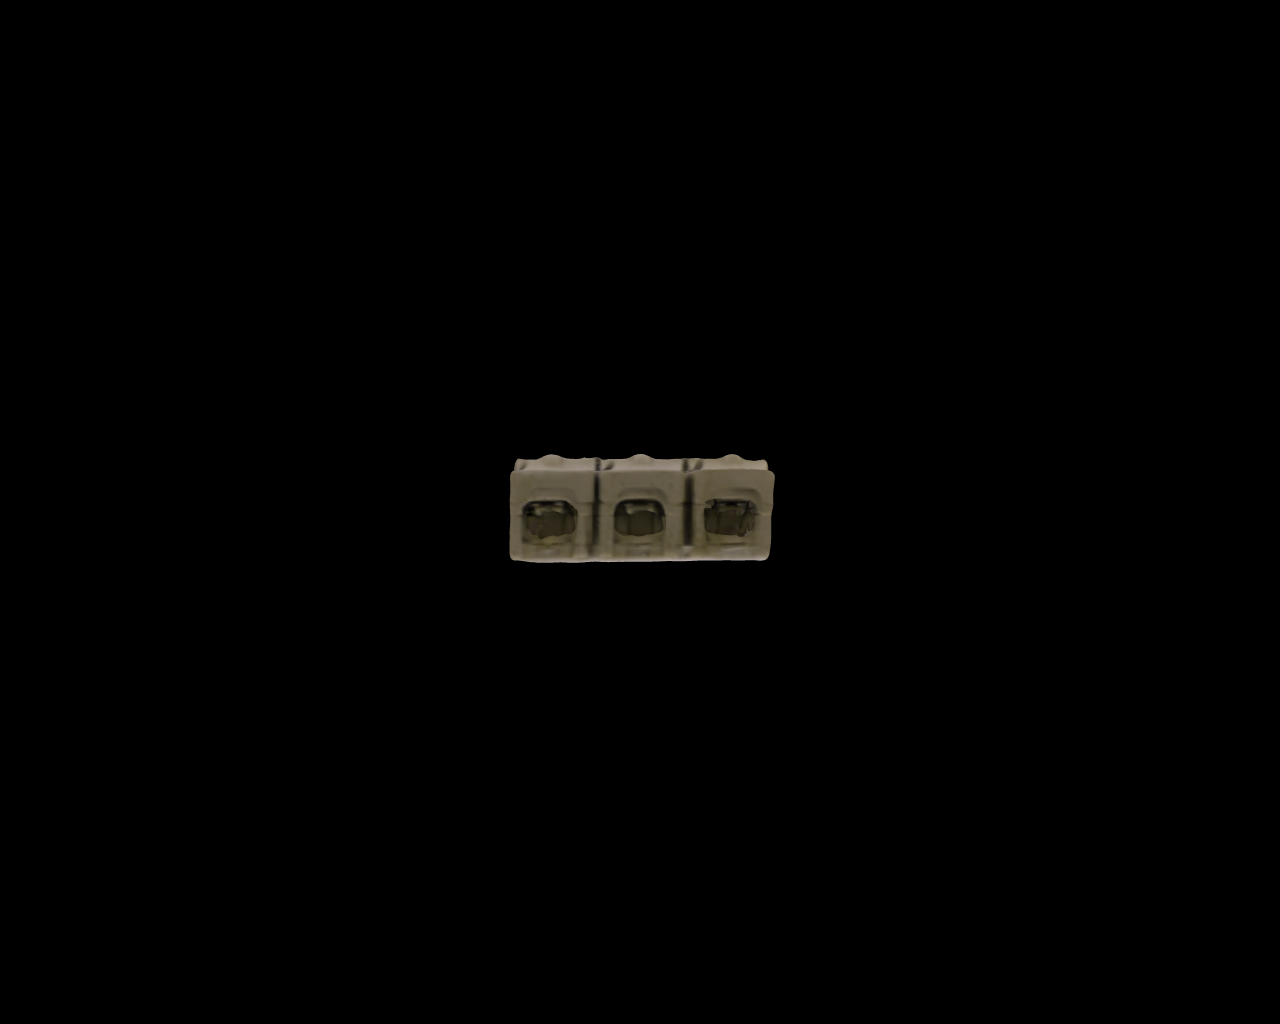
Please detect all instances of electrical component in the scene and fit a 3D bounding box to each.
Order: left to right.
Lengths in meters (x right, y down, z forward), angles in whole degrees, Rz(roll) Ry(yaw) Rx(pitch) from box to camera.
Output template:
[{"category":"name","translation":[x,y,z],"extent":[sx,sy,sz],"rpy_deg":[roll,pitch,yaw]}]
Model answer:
[{"category":"electrical component","translation":[0.001,-0.003,0.650],"extent":[0.150,0.061,0.089],"rpy_deg":[0,0,0]}]
